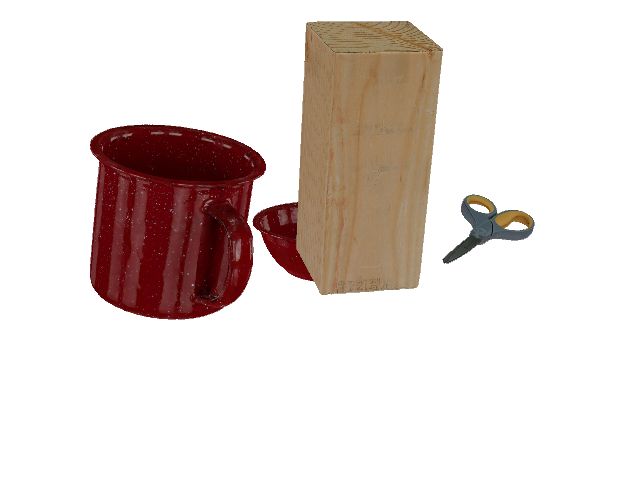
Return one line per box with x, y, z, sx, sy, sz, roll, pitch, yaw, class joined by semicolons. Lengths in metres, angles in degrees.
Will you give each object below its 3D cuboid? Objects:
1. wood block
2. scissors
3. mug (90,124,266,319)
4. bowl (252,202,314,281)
0.036;-0.069;0.881;0.090;0.206;0.091;-4;27;-14;wood block
0.167;-0.016;1.202;0.201;0.016;0.096;-13;39;-45;scissors
-0.073;-0.005;0.570;0.093;0.081;0.117;-10;29;-40;mug
0.009;0.004;1.127;0.162;0.055;0.162;1;17;0;bowl
